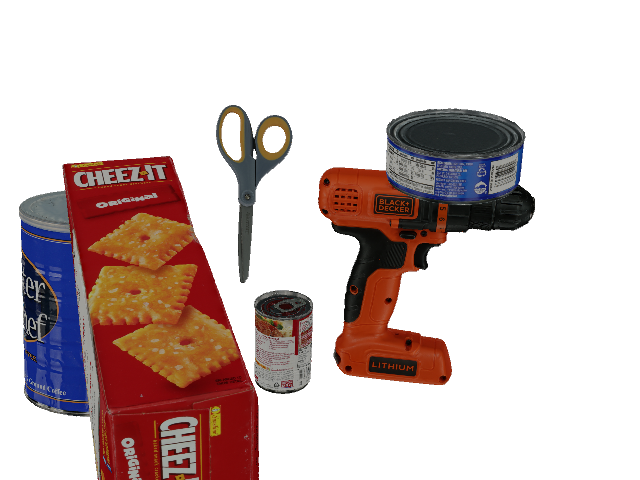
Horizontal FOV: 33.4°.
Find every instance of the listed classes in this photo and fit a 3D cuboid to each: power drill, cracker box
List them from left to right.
[{"bbox_3d":[-0.087,0.076,0.565,0.072,0.164,0.214,-7,34,-14],"label":"cracker box"},{"bbox_3d":[0.086,0.029,0.932,0.184,0.188,0.057,6,16,6],"label":"power drill"}]

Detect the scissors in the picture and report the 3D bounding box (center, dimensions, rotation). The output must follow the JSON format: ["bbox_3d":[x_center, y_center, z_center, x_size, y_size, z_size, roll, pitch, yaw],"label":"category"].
[{"bbox_3d":[-0.066,-0.059,1.207,0.096,0.202,0.016,-12,-8,-13],"label":"scissors"}]

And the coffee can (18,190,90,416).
[{"bbox_3d":[-0.164,0.042,0.775,0.103,0.140,0.103,3,16,-1],"label":"coffee can"}]

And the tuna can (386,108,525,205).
[{"bbox_3d":[0.084,-0.053,0.669,0.086,0.034,0.086,0,25,0],"label":"tuna can"}]

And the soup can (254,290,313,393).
[{"bbox_3d":[-0.043,0.118,1.244,0.068,0.102,0.068,1,25,-1],"label":"soup can"}]
